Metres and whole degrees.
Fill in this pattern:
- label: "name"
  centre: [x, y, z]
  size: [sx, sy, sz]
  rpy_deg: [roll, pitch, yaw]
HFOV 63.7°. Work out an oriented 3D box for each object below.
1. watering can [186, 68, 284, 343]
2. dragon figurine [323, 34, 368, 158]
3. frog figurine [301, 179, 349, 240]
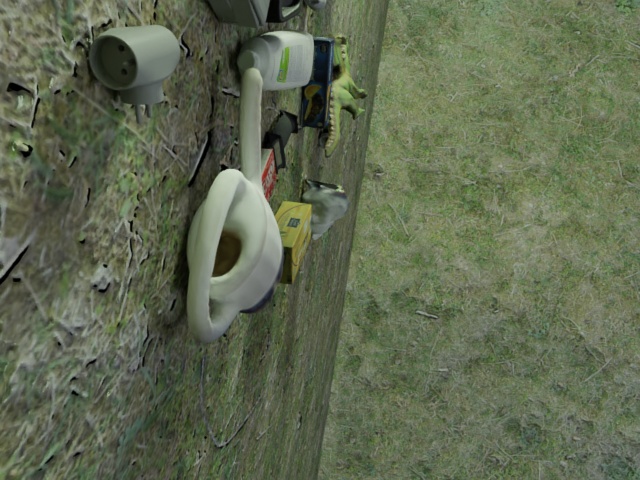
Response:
- label: "watering can"
  centre: [-0.103, -0.033, 0.696]
  size: [0.221, 0.104, 0.353]
  rpy_deg: [74, 26, -71]
- label: "dragon figurine"
  centre: [0.034, -0.425, 1.384]
  size: [0.420, 0.122, 0.237]
  rpy_deg: [-76, 151, -47]
- label: "frog figurine"
  centre: [0.004, -0.068, 1.350]
  size: [0.138, 0.124, 0.158]
  rpy_deg: [-2, 111, -48]
